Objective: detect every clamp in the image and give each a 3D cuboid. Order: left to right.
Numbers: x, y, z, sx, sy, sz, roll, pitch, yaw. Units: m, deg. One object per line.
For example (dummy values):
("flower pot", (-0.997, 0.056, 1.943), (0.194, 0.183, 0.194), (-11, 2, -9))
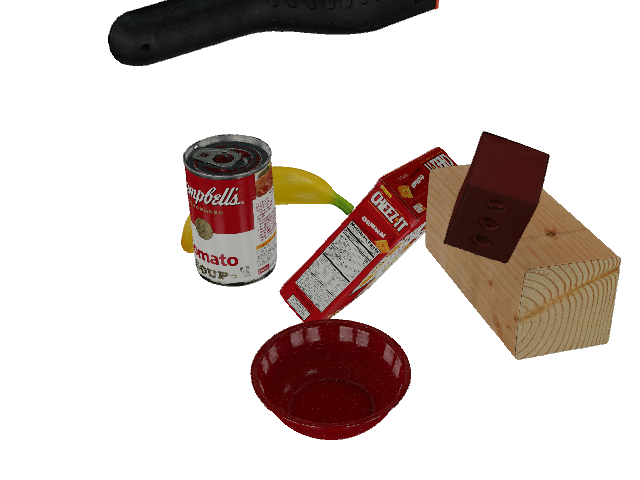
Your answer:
("clamp", (-0.025, -0.118, 0.517), (0.171, 0.039, 0.120), (-2, 40, 2))

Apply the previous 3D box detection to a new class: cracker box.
("cracker box", (0.065, -0.005, 1.273), (0.214, 0.072, 0.163), (-48, -9, 34))

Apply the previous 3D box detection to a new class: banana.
("banana", (-0.068, -0.033, 1.042), (0.198, 0.069, 0.037), (-12, 19, 29))

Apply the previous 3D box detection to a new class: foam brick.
("foam brick", (0.129, -0.030, 0.784), (0.053, 0.051, 0.078), (19, -35, 4))

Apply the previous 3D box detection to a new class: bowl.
("bowl", (0.011, 0.151, 1.085), (0.162, 0.055, 0.162), (-1, 35, 1))

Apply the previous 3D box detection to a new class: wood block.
("wood block", (0.177, 0.010, 0.977), (0.090, 0.090, 0.206), (-8, 29, -15))

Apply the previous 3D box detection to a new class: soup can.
("soup can", (-0.070, -0.024, 0.841), (0.068, 0.102, 0.068), (-1, 33, 1))
